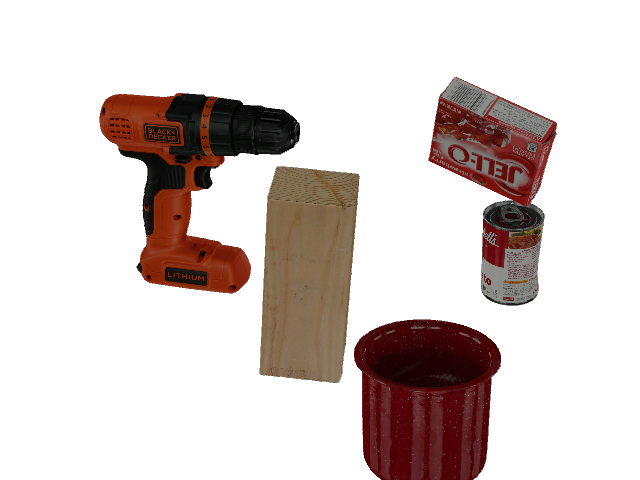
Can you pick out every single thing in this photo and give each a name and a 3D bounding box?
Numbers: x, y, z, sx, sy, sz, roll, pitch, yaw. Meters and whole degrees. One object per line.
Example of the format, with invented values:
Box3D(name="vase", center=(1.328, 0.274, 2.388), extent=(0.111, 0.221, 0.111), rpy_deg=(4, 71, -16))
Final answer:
Box3D(name="gelatin box", center=(0.129, -0.074, 0.811), extent=(0.089, 0.030, 0.073), rpy_deg=(28, -32, 18))
Box3D(name="wood block", center=(-0.012, 0.036, 1.128), extent=(0.090, 0.206, 0.090), rpy_deg=(6, 25, 3))
Box3D(name="mug", center=(0.074, 0.103, 0.700), extent=(0.093, 0.081, 0.117), rpy_deg=(11, 26, 26))
Box3D(name="soup can", center=(0.218, 0.014, 1.217), extent=(0.068, 0.102, 0.068), rpy_deg=(-2, 30, 1))
Box3D(name="power drill", center=(-0.106, -0.045, 0.985), extent=(0.184, 0.188, 0.057), rpy_deg=(7, 30, 15))
